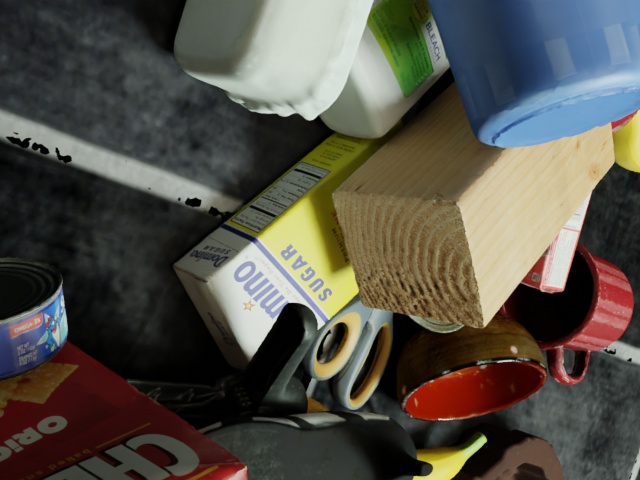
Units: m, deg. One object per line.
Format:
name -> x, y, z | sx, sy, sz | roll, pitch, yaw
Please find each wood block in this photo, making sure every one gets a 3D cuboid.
wood block -> 0.108, -0.042, 0.699 | 0.205, 0.091, 0.090 | -43, 129, -40

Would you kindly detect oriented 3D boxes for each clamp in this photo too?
clamp -> -0.041, 0.093, 0.649 | 0.120, 0.039, 0.171 | -23, 155, 5

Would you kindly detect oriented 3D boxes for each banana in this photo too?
banana -> 0.042, 0.160, 0.801 | 0.197, 0.037, 0.069 | 17, 96, -40

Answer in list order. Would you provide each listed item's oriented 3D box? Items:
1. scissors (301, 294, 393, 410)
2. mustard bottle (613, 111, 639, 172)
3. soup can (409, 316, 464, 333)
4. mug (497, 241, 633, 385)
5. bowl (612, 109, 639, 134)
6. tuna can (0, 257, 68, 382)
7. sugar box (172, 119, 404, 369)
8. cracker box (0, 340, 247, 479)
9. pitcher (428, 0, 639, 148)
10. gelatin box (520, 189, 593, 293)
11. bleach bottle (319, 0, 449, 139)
scissors -> 0.040, 0.025, 0.768 | 0.096, 0.016, 0.202 | 13, 95, -48
mustard bottle -> 0.278, -0.114, 0.907 | 0.096, 0.058, 0.191 | -50, 131, -17
soup can -> 0.106, 0.014, 0.775 | 0.102, 0.069, 0.068 | -37, 126, -44
mug -> 0.203, 0.059, 0.872 | 0.081, 0.093, 0.117 | 16, 69, -48
bowl -> 0.199, -0.144, 0.786 | 0.162, 0.055, 0.162 | -4, 104, -15
tuna can -> -0.172, 0.040, 0.539 | 0.085, 0.086, 0.034 | -19, 117, -36
sugar box -> -0.004, 0.001, 0.703 | 0.176, 0.048, 0.093 | -44, 129, -24
cracker box -> -0.156, 0.117, 0.489 | 0.163, 0.214, 0.072 | -22, 118, -35
pitcher -> 0.108, -0.183, 0.593 | 0.148, 0.145, 0.243 | -6, 78, -42
gelatin box -> 0.165, -0.011, 0.829 | 0.030, 0.073, 0.089 | 10, 98, -35
bleach bottle -> 0.082, -0.181, 0.710 | 0.250, 0.068, 0.102 | -47, 128, -23
